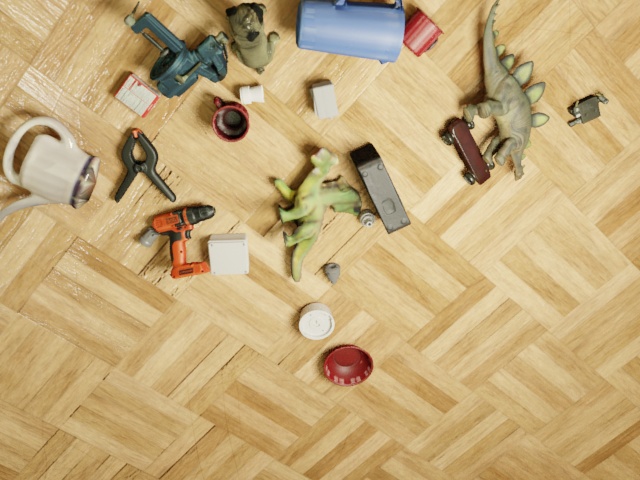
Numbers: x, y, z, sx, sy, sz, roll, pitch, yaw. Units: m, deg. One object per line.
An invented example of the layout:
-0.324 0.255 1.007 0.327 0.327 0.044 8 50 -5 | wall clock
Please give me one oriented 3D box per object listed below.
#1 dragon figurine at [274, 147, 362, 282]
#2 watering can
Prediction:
0.004 -0.072 1.428 0.243 0.125 0.401 -14 125 -7 | dragon figurine
-0.707 -0.147 1.331 0.223 0.106 0.343 24 110 -15 | watering can
